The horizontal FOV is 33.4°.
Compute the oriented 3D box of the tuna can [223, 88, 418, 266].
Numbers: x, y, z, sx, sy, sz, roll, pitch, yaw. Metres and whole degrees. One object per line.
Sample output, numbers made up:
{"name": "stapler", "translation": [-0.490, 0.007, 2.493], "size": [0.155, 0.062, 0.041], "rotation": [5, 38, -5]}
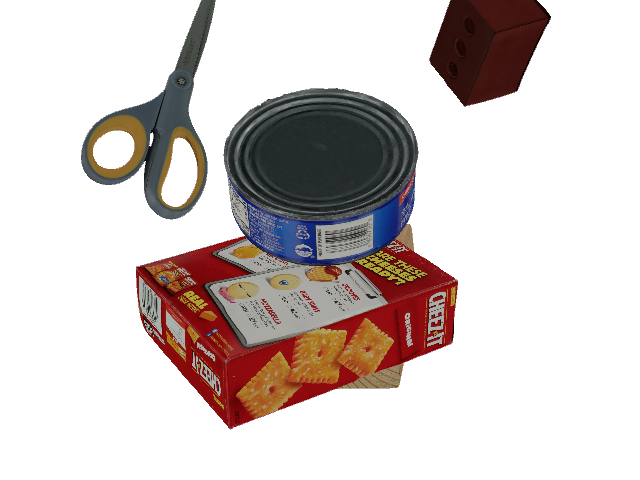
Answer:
{"name": "tuna can", "translation": [0.001, -0.029, 0.481], "size": [0.086, 0.086, 0.034], "rotation": [0, -44, 3]}

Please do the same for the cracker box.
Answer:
{"name": "cracker box", "translation": [-0.021, 0.056, 0.879], "size": [0.213, 0.072, 0.164], "rotation": [-16, 32, -28]}

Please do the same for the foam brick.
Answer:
{"name": "foam brick", "translation": [0.121, -0.145, 0.773], "size": [0.051, 0.053, 0.078], "rotation": [-20, -29, -24]}

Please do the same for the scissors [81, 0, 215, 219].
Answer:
{"name": "scissors", "translation": [-0.120, -0.108, 0.766], "size": [0.096, 0.202, 0.016], "rotation": [6, -27, -19]}

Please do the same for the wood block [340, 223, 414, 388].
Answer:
{"name": "wood block", "translation": [0.042, 0.060, 1.058], "size": [0.091, 0.090, 0.206], "rotation": [-2, 20, 10]}
